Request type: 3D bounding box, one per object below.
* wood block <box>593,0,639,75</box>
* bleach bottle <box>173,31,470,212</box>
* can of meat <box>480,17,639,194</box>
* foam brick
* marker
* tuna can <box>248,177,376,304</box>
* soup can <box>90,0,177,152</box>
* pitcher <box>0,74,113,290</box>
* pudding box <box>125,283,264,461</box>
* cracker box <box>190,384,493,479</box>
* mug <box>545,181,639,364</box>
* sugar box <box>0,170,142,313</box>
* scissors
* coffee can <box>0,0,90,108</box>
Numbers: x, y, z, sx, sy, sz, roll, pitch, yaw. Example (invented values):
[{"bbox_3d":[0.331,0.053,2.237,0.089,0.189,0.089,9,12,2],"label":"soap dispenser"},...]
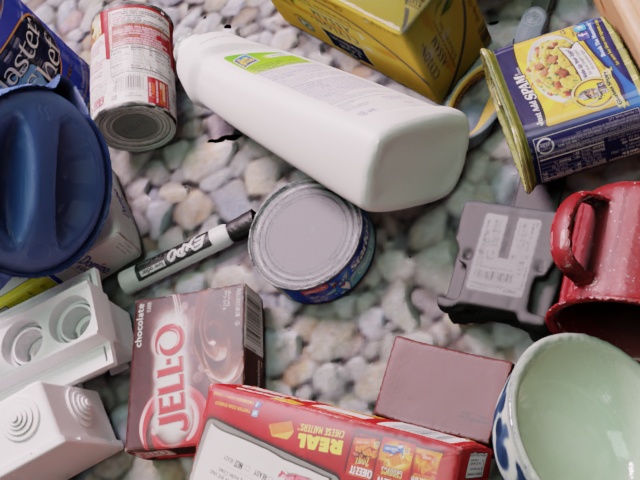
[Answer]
[{"bbox_3d":[0.236,-0.133,0.667,0.090,0.090,0.206,-23,60,12],"label":"wood block"},{"bbox_3d":[-0.017,-0.101,0.776,0.251,0.102,0.068,33,124,39],"label":"bleach bottle"},{"bbox_3d":[0.156,-0.089,0.678,0.084,0.057,0.102,-17,50,8],"label":"can of meat"},{"bbox_3d":[0.081,0.098,0.653,0.078,0.051,0.053,11,73,28],"label":"foam brick"},{"bbox_3d":[-0.095,0.008,0.793,0.121,0.020,0.020,-25,59,12],"label":"marker"},{"bbox_3d":[-0.005,0.001,0.748,0.086,0.033,0.086,-10,63,20],"label":"tuna can"},{"bbox_3d":[-0.149,-0.131,0.855,0.069,0.068,0.102,-16,62,17],"label":"soup can"},{"bbox_3d":[-0.285,-0.038,0.790,0.243,0.149,0.145,5,113,37],"label":"pitcher"},{"bbox_3d":[-0.085,0.092,0.738,0.090,0.039,0.113,-10,63,21],"label":"pudding box"},{"bbox_3d":[-0.004,0.203,0.608,0.164,0.072,0.214,9,85,29],"label":"cracker box"},{"bbox_3d":[0.176,0.014,0.616,0.093,0.117,0.081,-20,47,54],"label":"mug"},{"bbox_3d":[-0.230,0.015,0.837,0.176,0.048,0.093,-29,55,6],"label":"sugar box"},{"bbox_3d":[0.163,-0.140,0.749,0.096,0.016,0.201,34,83,31],"label":"scissors"},{"bbox_3d":[-0.266,-0.147,0.872,0.103,0.140,0.103,-10,63,20],"label":"coffee can"}]
